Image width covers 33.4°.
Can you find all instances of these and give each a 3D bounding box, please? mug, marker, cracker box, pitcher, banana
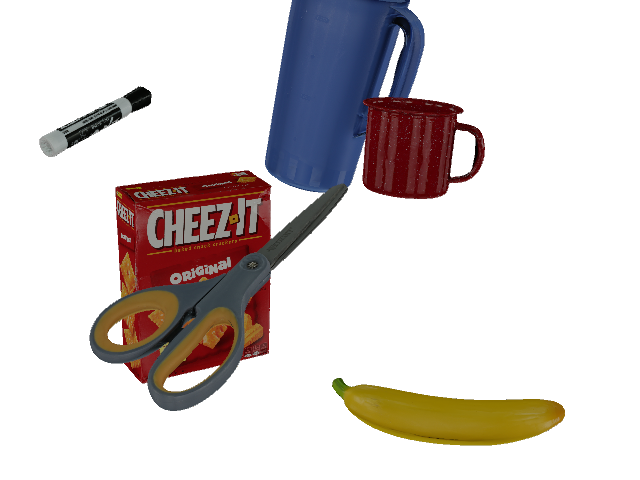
[{"bbox_3d":[0.094,-0.085,0.991,0.117,0.081,0.093,8,15,12],"label":"mug"},{"bbox_3d":[-0.191,-0.105,0.924,0.020,0.020,0.120,0,28,42],"label":"marker"},{"bbox_3d":[-0.140,0.040,1.203,0.163,0.214,0.072,-9,23,-28],"label":"cracker box"},{"bbox_3d":[0.019,-0.179,1.232,0.145,0.243,0.149,9,23,-12],"label":"pitcher"},{"bbox_3d":[0.105,0.140,0.880,0.198,0.037,0.069,8,29,4],"label":"banana"}]

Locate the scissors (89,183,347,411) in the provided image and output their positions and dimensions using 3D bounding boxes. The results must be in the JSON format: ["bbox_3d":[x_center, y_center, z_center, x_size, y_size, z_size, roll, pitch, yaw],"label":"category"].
[{"bbox_3d":[-0.060,0.019,0.625,0.096,0.016,0.201,11,42,17],"label":"scissors"}]
